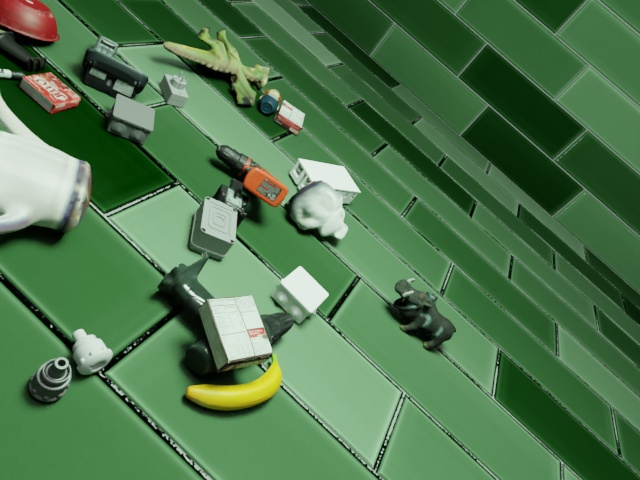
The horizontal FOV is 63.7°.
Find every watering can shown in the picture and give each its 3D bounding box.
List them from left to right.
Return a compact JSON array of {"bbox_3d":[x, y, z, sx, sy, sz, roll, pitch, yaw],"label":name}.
[{"bbox_3d":[-0.490,-0.131,0.852,0.223,0.102,0.356,21,37,-31],"label":"watering can"}]

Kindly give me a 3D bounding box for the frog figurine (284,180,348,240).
[{"bbox_3d":[0.004,-0.065,1.291,0.139,0.121,0.160,-34,85,-25],"label":"frog figurine"}]

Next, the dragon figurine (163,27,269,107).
[{"bbox_3d":[-0.280,-0.509,1.561,0.243,0.120,0.417,49,33,-1],"label":"dragon figurine"}]
